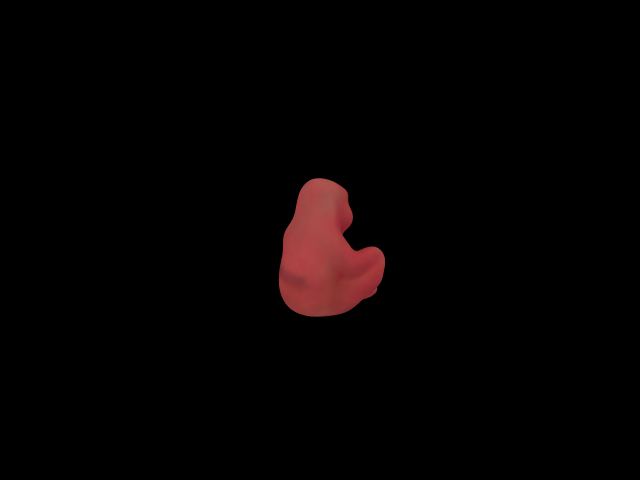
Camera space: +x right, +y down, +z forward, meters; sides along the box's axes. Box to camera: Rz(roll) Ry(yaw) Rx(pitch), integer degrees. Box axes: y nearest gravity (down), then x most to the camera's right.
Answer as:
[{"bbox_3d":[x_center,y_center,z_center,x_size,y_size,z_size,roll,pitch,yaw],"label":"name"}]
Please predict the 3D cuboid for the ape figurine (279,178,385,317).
[{"bbox_3d":[0.004,0.001,0.400,0.076,0.092,0.077,-20,31,-36],"label":"ape figurine"}]
